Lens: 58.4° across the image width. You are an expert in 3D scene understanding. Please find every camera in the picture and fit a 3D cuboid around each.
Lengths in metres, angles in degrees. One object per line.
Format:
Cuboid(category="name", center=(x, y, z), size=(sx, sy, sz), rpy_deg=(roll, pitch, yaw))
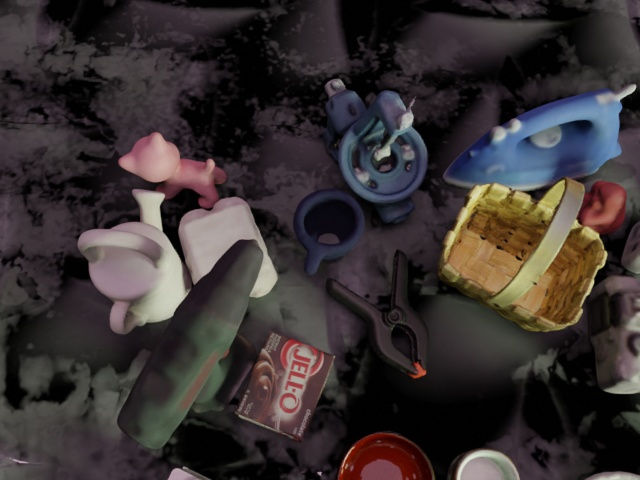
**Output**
Cuboid(category="camera", center=(0.425, 0.118, 0.720), size=(0.137, 0.101, 0.143), rpy_deg=(5, 68, 1))

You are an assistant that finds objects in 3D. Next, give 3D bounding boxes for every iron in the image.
Cuboid(category="iron", center=(0.305, -0.147, 0.802), size=(0.258, 0.141, 0.118), rpy_deg=(-16, 69, -7))

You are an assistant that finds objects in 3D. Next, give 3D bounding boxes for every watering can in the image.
Cuboid(category="watering can", center=(-0.226, 0.022, 0.696), size=(0.101, 0.194, 0.173), rpy_deg=(-13, 69, -6))

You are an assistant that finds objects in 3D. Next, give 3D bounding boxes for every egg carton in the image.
Cuboid(category="egg carton", center=(-0.126, 0.018, 0.766), size=(0.107, 0.069, 0.150), rpy_deg=(-22, 70, -9))

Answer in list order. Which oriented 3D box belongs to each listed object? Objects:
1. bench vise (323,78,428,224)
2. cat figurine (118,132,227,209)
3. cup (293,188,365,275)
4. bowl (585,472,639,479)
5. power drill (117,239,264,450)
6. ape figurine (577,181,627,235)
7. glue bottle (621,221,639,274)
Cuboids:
Cuboid(category="bench vise", center=(0.058, -0.138, 0.751), size=(0.207, 0.220, 0.122), rpy_deg=(42, 73, 15))
Cuboid(category="cat figurine", center=(-0.201, -0.103, 0.787), size=(0.127, 0.118, 0.067), rpy_deg=(8, 68, 3))
Cuboid(category="cup", center=(0.007, 0.003, 0.761), size=(0.091, 0.095, 0.118), rpy_deg=(19, 69, 7))
Cuboid(category="bowl", center=(0.331, 0.348, 0.639), size=(0.167, 0.075, 0.167), rpy_deg=(0, 68, -1))
Cuboid(category="power drill", center=(-0.128, 0.124, 0.649), size=(0.075, 0.208, 0.230), rpy_deg=(28, 70, 10))
Cuboid(category="ape figurine", center=(0.391, -0.050, 0.791), size=(0.078, 0.092, 0.076), rpy_deg=(-34, 72, -13))
Cuboid(category="glue bottle", center=(0.451, -0.017, 0.735), size=(0.037, 0.173, 0.078), rpy_deg=(27, 70, 10))
